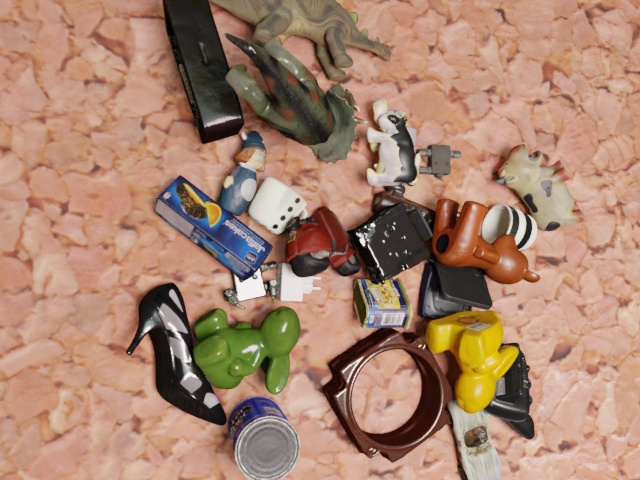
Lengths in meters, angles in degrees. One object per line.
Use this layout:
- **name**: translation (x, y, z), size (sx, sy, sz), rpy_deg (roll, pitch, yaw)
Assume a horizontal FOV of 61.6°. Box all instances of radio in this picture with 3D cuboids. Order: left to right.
- **radio**: translation (-0.197, -0.283, 0.902), size (0.073, 0.131, 0.229), rpy_deg (-16, 91, -14)

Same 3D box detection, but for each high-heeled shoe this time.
- **high-heeled shoe**: translation (-0.222, 0.193, 0.915), size (0.248, 0.086, 0.145), rpy_deg (51, 45, -24)

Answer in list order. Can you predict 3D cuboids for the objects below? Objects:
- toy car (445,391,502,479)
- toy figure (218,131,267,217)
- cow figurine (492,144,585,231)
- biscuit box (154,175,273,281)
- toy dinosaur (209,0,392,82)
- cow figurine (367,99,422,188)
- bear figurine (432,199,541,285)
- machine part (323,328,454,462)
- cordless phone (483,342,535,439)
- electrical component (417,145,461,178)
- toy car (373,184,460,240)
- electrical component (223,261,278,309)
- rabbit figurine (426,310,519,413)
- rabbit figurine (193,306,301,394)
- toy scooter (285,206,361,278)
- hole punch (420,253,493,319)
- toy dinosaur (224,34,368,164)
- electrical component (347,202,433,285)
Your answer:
- **toy car**: translation (0.293, 0.383, 1.025), size (0.073, 0.056, 0.201), rpy_deg (-15, 90, -15)
- **toy figure**: translation (-0.131, -0.119, 0.947), size (0.058, 0.064, 0.154), rpy_deg (21, 85, 6)
- **cow figurine**: translation (0.430, -0.103, 1.070), size (0.127, 0.085, 0.194), rpy_deg (-25, 109, 20)
- **biscuit box**: translation (-0.179, -0.018, 0.909), size (0.202, 0.059, 0.063), rpy_deg (38, 59, -3)
- **toy dinosaur**: translation (-0.074, -0.412, 0.961), size (0.471, 0.105, 0.198), rpy_deg (10, 76, -22)
- **cow figurine**: translation (0.136, -0.179, 0.985), size (0.098, 0.068, 0.167), rpy_deg (0, 85, 18)
- **bear figurine**: translation (0.307, 0.008, 0.977), size (0.196, 0.120, 0.131), rpy_deg (11, 93, -20)
- **machine part**: translation (0.125, 0.276, 0.975), size (0.201, 0.087, 0.201), rpy_deg (-30, 96, -14)
- **cordless phone**: translation (0.380, 0.294, 1.047), size (0.184, 0.089, 0.147), rpy_deg (46, 40, -32)
- **electrical component**: translation (0.236, -0.155, 1.061), size (0.094, 0.021, 0.063), rpy_deg (-1, 87, -15)
- **toy car**: translation (0.196, -0.038, 1.030), size (0.202, 0.053, 0.089), rpy_deg (23, 78, -11)
- **electrical component**: translation (-0.120, 0.080, 0.944), size (0.102, 0.045, 0.078), rpy_deg (-5, 89, -15)
- **rabbit figurine**: translation (0.273, 0.217, 0.958), size (0.162, 0.122, 0.173), rpy_deg (-12, 99, -45)
- **rabbit figurine**: translation (-0.105, 0.182, 0.892), size (0.170, 0.121, 0.159), rpy_deg (-24, 111, 0)
- **toy scooter**: translation (-0.002, -0.003, 0.945), size (0.184, 0.075, 0.135), rpy_deg (6, 62, -53)
- **hole punch**: translation (0.253, 0.097, 1.025), size (0.142, 0.092, 0.116), rpy_deg (13, 46, -12)
- **toy dinosaur**: translation (-0.029, -0.208, 0.853), size (0.192, 0.405, 0.131), rpy_deg (39, 105, 3)
- **electrical component**: translation (0.131, 0.000, 0.959), size (0.134, 0.058, 0.114), rpy_deg (-32, 97, -15)
